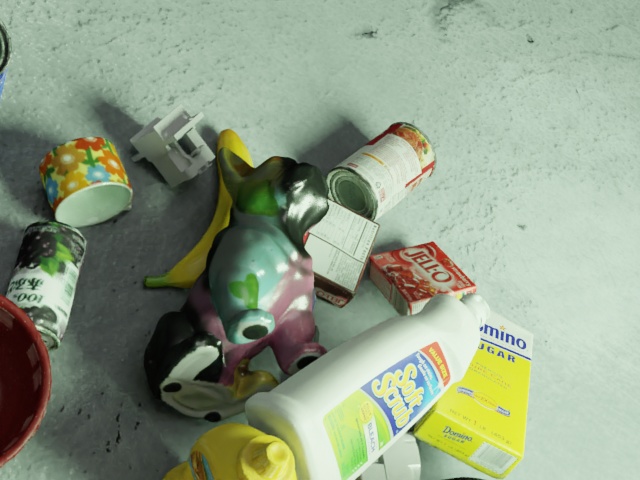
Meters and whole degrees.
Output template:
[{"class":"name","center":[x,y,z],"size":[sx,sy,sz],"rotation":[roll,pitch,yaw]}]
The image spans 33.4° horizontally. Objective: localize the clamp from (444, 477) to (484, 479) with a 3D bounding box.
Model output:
[{"class":"clamp","center":[0.168,0.232,0.929],"size":[0.171,0.120,0.039],"rotation":[9,48,-2]}]

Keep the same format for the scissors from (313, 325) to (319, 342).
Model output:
[{"class":"scissors","center":[-0.007,0.176,0.949],"size":[0.096,0.016,0.201],"rotation":[34,54,-4]}]

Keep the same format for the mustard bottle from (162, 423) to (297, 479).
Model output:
[{"class":"mustard bottle","center":[-0.064,0.191,0.806],"size":[0.058,0.192,0.096],"rotation":[-22,73,-32]}]

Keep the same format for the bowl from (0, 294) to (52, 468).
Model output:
[{"class":"bowl","center":[-0.292,0.115,0.828],"size":[0.162,0.055,0.162],"rotation":[6,66,-15]}]

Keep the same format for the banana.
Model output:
[{"class":"banana","center":[-0.096,-0.024,1.013],"size":[0.069,0.037,0.197],"rotation":[29,54,-8]}]

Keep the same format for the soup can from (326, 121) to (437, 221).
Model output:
[{"class":"soup can","center":[0.062,-0.068,1.089],"size":[0.068,0.069,0.102],"rotation":[47,55,7]}]

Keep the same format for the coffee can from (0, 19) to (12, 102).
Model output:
[{"class":"coffee can","center":[-0.324,-0.127,0.909],"size":[0.102,0.140,0.103],"rotation":[11,58,-18]}]

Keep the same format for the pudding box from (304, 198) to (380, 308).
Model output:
[{"class":"pudding box","center":[-0.007,0.001,1.037],"size":[0.113,0.039,0.090],"rotation":[28,54,-7]}]

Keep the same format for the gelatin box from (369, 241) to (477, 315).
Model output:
[{"class":"gelatin box","center":[0.098,0.039,1.037],"size":[0.073,0.030,0.089],"rotation":[-12,35,-19]}]

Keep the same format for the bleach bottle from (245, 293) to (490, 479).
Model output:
[{"class":"bleach bottle","center":[0.055,0.109,0.877],"size":[0.250,0.068,0.102],"rotation":[-34,122,-36]}]

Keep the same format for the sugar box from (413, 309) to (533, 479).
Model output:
[{"class":"sugar box","center":[0.147,0.131,0.994],"size":[0.093,0.048,0.176],"rotation":[29,38,-6]}]
